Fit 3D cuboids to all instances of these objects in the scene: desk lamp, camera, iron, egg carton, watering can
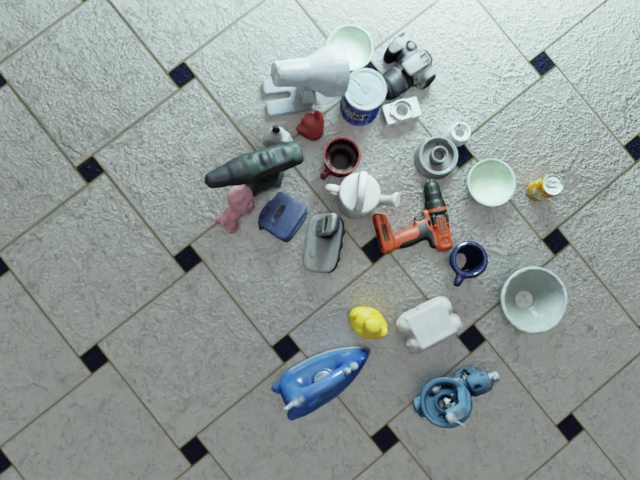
[{"bbox_3d":[-0.037,-0.378,1.370,0.203,0.213,0.118,-11,86,-3],"label":"desk lamp"},{"bbox_3d":[0.204,-0.431,1.441,0.137,0.100,0.143,-36,88,-4],"label":"camera"},{"bbox_3d":[0.016,0.331,1.360,0.258,0.141,0.119,-31,88,-4],"label":"iron"},{"bbox_3d":[0.269,0.209,1.415,0.150,0.069,0.107,-28,88,-4],"label":"egg carton"},{"bbox_3d":[0.102,-0.110,1.368,0.173,0.194,0.101,-11,86,-3],"label":"watering can"}]

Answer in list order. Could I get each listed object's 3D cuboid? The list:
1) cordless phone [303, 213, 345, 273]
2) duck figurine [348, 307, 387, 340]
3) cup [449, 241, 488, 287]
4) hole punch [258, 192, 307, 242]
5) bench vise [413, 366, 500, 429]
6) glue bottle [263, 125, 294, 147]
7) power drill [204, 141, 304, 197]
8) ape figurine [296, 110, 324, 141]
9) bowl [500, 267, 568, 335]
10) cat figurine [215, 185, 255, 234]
[{"bbox_3d":[0.012,0.005,1.360,0.094,0.185,0.148,7,86,-2],"label":"cordless phone"},{"bbox_3d":[0.120,0.206,1.401,0.104,0.086,0.077,31,85,0],"label":"duck figurine"},{"bbox_3d":[0.352,0.062,1.416,0.091,0.095,0.118,26,85,0],"label":"cup"},{"bbox_3d":[-0.094,-0.056,1.407,0.101,0.091,0.109,34,85,0],"label":"hole punch"},{"bbox_3d":[0.323,0.357,1.332,0.207,0.219,0.121,-43,88,-4],"label":"bench vise"},{"bbox_3d":[-0.101,-0.249,1.379,0.078,0.173,0.037,19,85,-1],"label":"glue bottle"},{"bbox_3d":[-0.150,-0.160,1.353,0.229,0.208,0.075,-23,87,-4],"label":"power drill"},{"bbox_3d":[-0.023,-0.290,1.426,0.078,0.092,0.076,-20,87,-3],"label":"ape figurine"},{"bbox_3d":[0.522,0.150,1.428,0.167,0.074,0.167,0,86,-2],"label":"bowl"},{"bbox_3d":[-0.204,-0.082,1.390,0.067,0.117,0.128,35,85,1],"label":"cat figurine"}]
